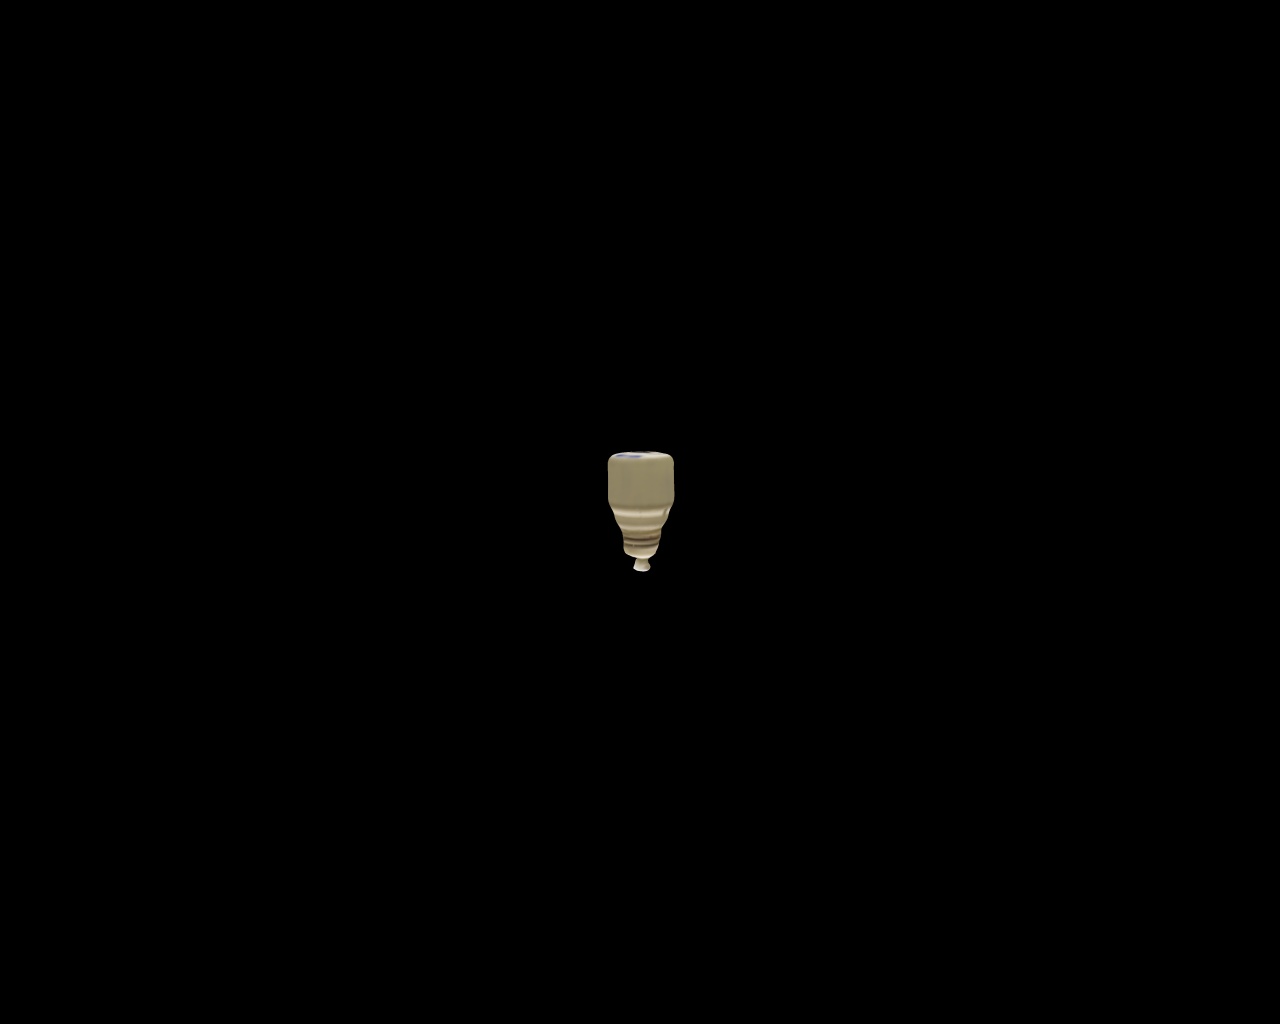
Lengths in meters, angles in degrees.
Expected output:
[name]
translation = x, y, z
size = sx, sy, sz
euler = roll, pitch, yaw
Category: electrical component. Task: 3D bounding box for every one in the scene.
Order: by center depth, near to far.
[electrical component]
translation = 0.001, -0.003, 0.650
size = 0.040, 0.078, 0.040
euler = 0, 8, 0
